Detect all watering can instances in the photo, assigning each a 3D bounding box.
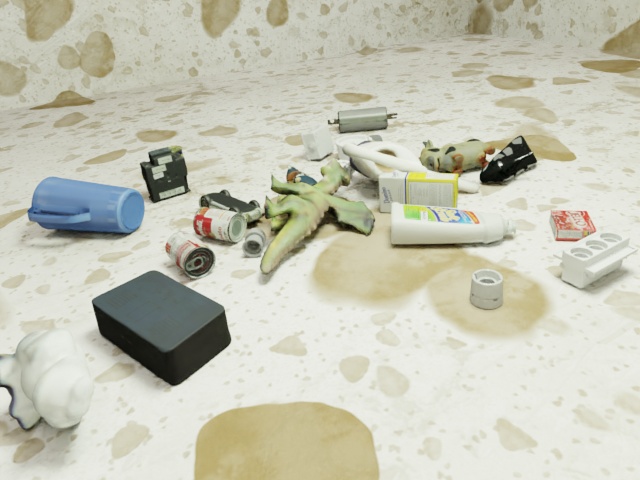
[{"bbox_3d":[0.211,-0.182,1.308,0.347,0.103,0.226,16,8,-14],"label":"watering can"}]

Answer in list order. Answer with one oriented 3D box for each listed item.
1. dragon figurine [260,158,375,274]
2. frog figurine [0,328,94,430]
[{"bbox_3d":[0.003,-0.058,1.146,0.243,0.119,0.420,2,41,0],"label":"dragon figurine"},{"bbox_3d":[-0.353,0.188,0.704,0.158,0.138,0.123,-14,-7,27],"label":"frog figurine"}]
